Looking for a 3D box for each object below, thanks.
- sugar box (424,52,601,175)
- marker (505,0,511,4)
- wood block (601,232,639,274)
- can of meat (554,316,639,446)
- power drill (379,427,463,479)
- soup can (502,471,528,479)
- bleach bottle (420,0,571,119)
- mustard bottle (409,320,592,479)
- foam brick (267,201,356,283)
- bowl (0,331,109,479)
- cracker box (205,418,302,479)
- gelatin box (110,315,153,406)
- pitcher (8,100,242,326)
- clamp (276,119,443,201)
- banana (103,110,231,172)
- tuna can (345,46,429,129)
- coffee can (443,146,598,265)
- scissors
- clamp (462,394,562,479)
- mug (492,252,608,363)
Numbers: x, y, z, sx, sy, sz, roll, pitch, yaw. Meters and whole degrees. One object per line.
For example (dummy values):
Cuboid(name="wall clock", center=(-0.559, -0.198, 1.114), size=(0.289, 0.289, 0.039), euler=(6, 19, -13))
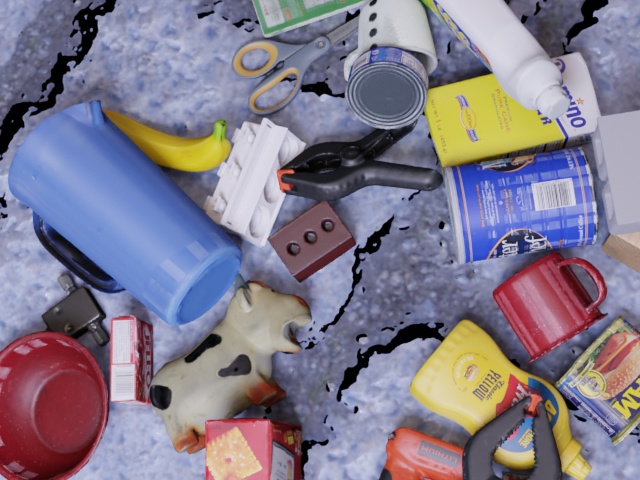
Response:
Cuboid(name="sugar box", center=(0.205, -0.134, 1.141), size=(0.176, 0.048, 0.093), euler=(-15, 76, 5))
Cuboid(name="marker", center=(0.205, -0.271, 1.182), size=(0.020, 0.020, 0.121), euler=(38, 85, 12))
Cuboid(name="wood block", center=(0.381, -0.061, 1.082), size=(0.090, 0.091, 0.206), euler=(32, 85, 12))
Cuboid(name="can of meat", center=(0.298, 0.139, 1.066), size=(0.102, 0.057, 0.084), euler=(-43, 74, -11))
Cuboid(name="power drill", center=(0.102, 0.292, 1.042), size=(0.184, 0.057, 0.187), euler=(21, 67, 9))
Cuboid(name="soup can", center=(0.206, 0.283, 1.047), size=(0.068, 0.068, 0.102), euler=(7, 80, 8))
Cuboid(name="bleach bottle", center=(0.172, -0.221, 1.102), size=(0.068, 0.102, 0.251), euler=(-37, 58, 6))
Cuboid(name="mustard bottle", center=(0.191, 0.174, 1.075), size=(0.192, 0.058, 0.096), euler=(39, 71, 12))
Cuboid(name="foam brick", center=(-0.007, 0.001, 1.138), size=(0.078, 0.051, 0.053), euler=(-35, 77, -1))
Cuboid(name="bowl", center=(-0.281, 0.179, 1.126), size=(0.162, 0.055, 0.162), euler=(-4, 77, 20))
Cuboid(name="cracker box", center=(-0.064, 0.283, 1.032), size=(0.072, 0.164, 0.214), euler=(-2, 78, 9))
Cuboid(name="gelatin box", center=(-0.197, 0.128, 1.126), size=(0.030, 0.073, 0.089), euler=(-3, 77, 5))
Cuboid(name="pitcher", center=(-0.204, -0.016, 1.123), size=(0.243, 0.149, 0.145), euler=(41, 75, 17))
Cuboid(name="clamp", center=(0.043, -0.074, 1.121), size=(0.171, 0.039, 0.120), euler=(-21, 38, -6))
Cuboid(name="banana", center=(-0.163, -0.108, 1.165), size=(0.198, 0.037, 0.069), euler=(8, 123, 36))
Cuboid(name="tuna can", center=(0.071, -0.160, 1.116), size=(0.086, 0.086, 0.033), euler=(4, 45, 8))
Cuboid(name="coffee can", center=(0.203, -0.035, 1.093), size=(0.140, 0.103, 0.103), euler=(-8, 78, 5))
Cuboid(name="scissors", center=(-0.017, -0.226, 1.203), size=(0.096, 0.016, 0.201), euler=(42, 86, 13))
Cuboid(name="clamp", center=(0.178, 0.249, 1.001), size=(0.165, 0.036, 0.210), euler=(26, 75, 16))
Cuboid(name="mug", center=(0.234, 0.060, 1.065), size=(0.093, 0.117, 0.081), euler=(-22, 75, -43))
